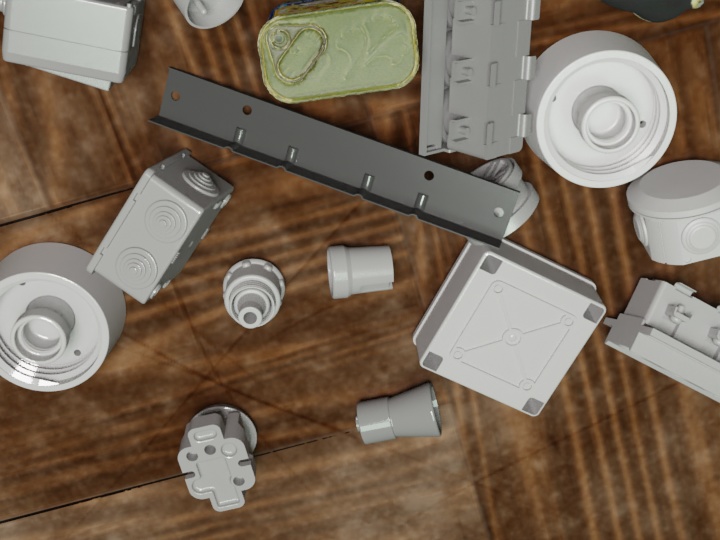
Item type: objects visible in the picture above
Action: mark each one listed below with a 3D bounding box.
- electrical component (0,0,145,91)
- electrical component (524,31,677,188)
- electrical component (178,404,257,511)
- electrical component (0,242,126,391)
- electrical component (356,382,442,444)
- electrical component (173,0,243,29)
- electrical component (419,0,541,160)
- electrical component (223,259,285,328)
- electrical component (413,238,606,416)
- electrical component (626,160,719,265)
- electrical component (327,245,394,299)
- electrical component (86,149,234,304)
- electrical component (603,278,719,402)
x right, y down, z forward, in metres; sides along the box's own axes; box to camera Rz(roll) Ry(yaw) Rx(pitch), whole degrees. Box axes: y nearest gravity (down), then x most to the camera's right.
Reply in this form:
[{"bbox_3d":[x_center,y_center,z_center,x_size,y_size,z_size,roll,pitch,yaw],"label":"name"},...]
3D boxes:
[{"bbox_3d":[-0.199,-0.163,0.726,0.096,0.061,0.061,10,112,-6],"label":"electrical component"},{"bbox_3d":[0.171,-0.110,0.763,0.108,0.060,0.108,-1,113,-2],"label":"electrical component"},{"bbox_3d":[-0.112,0.143,0.861,0.058,0.057,0.078,-13,113,3],"label":"electrical component"},{"bbox_3d":[-0.236,0.040,0.810,0.108,0.060,0.108,-1,113,-2],"label":"electrical component"},{"bbox_3d":[0.030,0.118,0.865,0.065,0.044,0.044,-12,113,8],"label":"electrical component"},{"bbox_3d":[-0.114,-0.203,0.712,0.043,0.043,0.081,-41,65,14],"label":"electrical component"},{"bbox_3d":[0.082,-0.141,0.738,0.079,0.063,0.121,-18,119,-38],"label":"electrical component"},{"bbox_3d":[-0.081,0.023,0.809,0.048,0.062,0.048,-1,113,-2],"label":"electrical component"},{"bbox_3d":[0.113,0.040,0.827,0.109,0.056,0.108,25,110,-12],"label":"electrical component"},{"bbox_3d":[0.238,-0.044,0.784,0.080,0.080,0.051,-15,117,4],"label":"electrical component"},{"bbox_3d":[0.000,0.000,0.815,0.046,0.040,0.040,-5,113,-6],"label":"electrical component"},{"bbox_3d":[-0.139,-0.031,0.765,0.048,0.099,0.099,35,108,-2],"label":"electrical component"},{"bbox_3d":[0.263,0.057,0.835,0.121,0.079,0.063,27,87,-13],"label":"electrical component"}]
